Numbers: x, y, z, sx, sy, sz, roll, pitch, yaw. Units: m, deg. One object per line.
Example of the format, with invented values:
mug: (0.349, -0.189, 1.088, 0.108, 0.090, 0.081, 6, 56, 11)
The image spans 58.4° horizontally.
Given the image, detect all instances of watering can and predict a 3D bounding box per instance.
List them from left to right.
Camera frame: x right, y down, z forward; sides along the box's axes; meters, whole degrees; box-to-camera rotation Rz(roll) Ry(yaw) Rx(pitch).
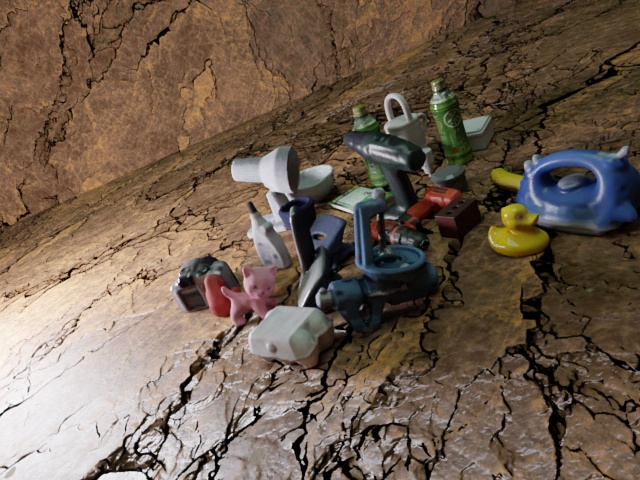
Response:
watering can: (0.226, -0.314, 1.599, 0.100, 0.194, 0.173, 0, 33, 42)

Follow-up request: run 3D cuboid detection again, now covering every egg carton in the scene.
egg carton: (-0.051, 0.167, 0.989, 0.149, 0.069, 0.107, -3, 31, 39)

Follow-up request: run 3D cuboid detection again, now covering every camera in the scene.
camera: (-0.261, 0.081, 1.322, 0.143, 0.101, 0.137, -16, 24, 15)

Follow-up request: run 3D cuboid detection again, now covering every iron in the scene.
iron: (0.442, -0.101, 1.018, 0.119, 0.142, 0.257, -37, 27, -29)

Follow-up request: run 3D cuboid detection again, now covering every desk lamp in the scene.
desk lamp: (-0.131, -0.131, 1.512, 0.202, 0.214, 0.118, -14, 25, 21)

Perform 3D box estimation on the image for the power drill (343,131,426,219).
power drill: (0.156, -0.150, 1.297, 0.076, 0.209, 0.228, -36, 26, -26)

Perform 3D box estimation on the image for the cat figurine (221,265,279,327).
cat figurine: (-0.136, 0.100, 1.148, 0.127, 0.118, 0.067, -16, 25, 15)

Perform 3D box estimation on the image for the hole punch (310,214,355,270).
hole punch: (0.011, 0.004, 1.249, 0.101, 0.091, 0.108, -36, 27, -27)

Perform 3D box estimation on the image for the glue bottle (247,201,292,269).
glue bottle: (-0.126, -0.012, 1.307, 0.077, 0.173, 0.037, -2, 32, 40)

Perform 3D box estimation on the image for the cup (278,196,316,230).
cup: (-0.046, -0.041, 1.394, 0.091, 0.095, 0.118, -16, 25, 16)

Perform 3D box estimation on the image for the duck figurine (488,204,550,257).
duck figurine: (0.344, -0.024, 1.012, 0.104, 0.086, 0.078, -1, 32, 41)

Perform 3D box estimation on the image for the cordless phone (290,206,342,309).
cordless phone: (-0.028, 0.036, 1.099, 0.094, 0.185, 0.147, -21, 24, 6)

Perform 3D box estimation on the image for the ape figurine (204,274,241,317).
ape figurine: (-0.215, 0.113, 1.225, 0.077, 0.092, 0.076, -2, 31, 39)

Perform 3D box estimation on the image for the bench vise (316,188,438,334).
bench vise: (0.086, 0.038, 0.949, 0.208, 0.220, 0.121, -35, 26, -25)

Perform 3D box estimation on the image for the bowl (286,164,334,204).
bowl: (-0.027, -0.144, 1.620, 0.167, 0.075, 0.167, -19, 24, 9)
